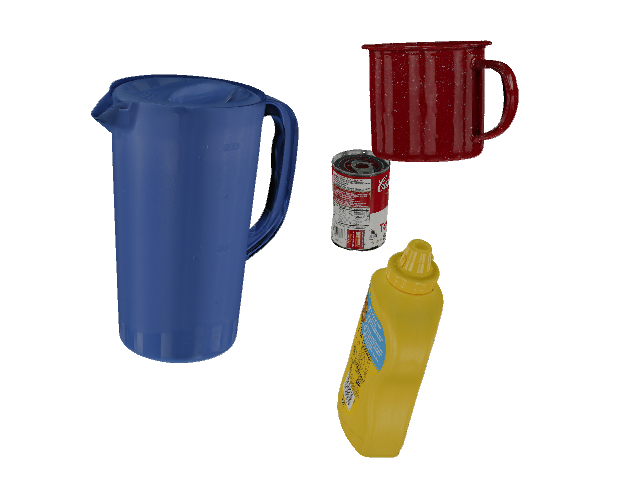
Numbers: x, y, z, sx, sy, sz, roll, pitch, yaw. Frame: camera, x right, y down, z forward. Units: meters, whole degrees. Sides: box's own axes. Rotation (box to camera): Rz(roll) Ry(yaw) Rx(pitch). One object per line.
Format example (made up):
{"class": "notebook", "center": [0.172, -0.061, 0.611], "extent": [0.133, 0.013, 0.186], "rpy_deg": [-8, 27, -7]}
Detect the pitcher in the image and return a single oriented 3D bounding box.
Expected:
{"class": "pitcher", "center": [-0.112, -0.021, 0.947], "extent": [0.149, 0.243, 0.145], "rpy_deg": [9, 20, 12]}

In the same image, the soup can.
{"class": "soup can", "center": [0.046, -0.046, 1.252], "extent": [0.068, 0.102, 0.068], "rpy_deg": [1, 29, -1]}

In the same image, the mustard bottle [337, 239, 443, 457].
{"class": "mustard bottle", "center": [0.059, 0.080, 0.871], "extent": [0.058, 0.192, 0.096], "rpy_deg": [4, 36, -11]}

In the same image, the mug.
{"class": "mug", "center": [0.087, -0.100, 0.762], "extent": [0.117, 0.081, 0.093], "rpy_deg": [6, 13, 33]}
